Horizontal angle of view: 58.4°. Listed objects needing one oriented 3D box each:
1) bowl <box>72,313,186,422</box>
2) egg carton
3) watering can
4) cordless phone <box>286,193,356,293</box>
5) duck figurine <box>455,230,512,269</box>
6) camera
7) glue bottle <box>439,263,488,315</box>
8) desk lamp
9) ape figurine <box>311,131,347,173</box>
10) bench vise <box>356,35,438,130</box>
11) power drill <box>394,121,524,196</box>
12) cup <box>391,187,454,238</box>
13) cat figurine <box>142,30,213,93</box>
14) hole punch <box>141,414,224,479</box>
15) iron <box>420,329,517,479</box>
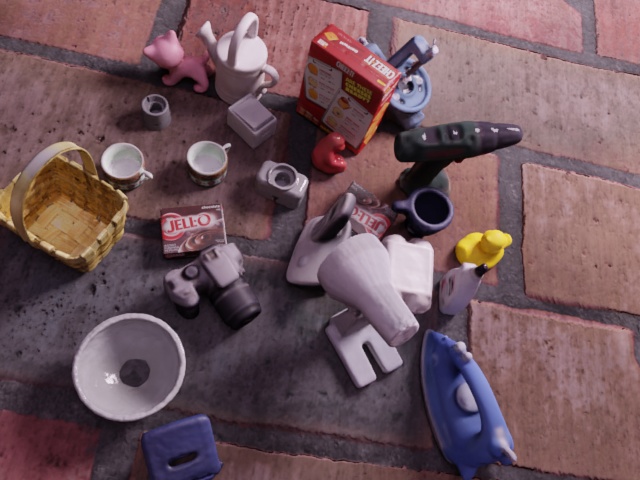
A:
[{"bbox_3d":[-0.296,0.205,0.907,0.167,0.074,0.167,4,66,-9],"label":"bowl"},{"bbox_3d":[0.156,0.062,1.062,0.107,0.069,0.150,10,66,-7],"label":"egg carton"},{"bbox_3d":[-0.160,-0.359,1.110,0.173,0.194,0.101,9,66,-7],"label":"watering can"},{"bbox_3d":[0.009,0.004,0.994,0.094,0.185,0.147,19,65,-2],"label":"cordless phone"},{"bbox_3d":[0.320,0.011,1.108,0.105,0.086,0.077,-9,69,-14],"label":"duck figurine"},{"bbox_3d":[-0.172,0.088,0.968,0.143,0.100,0.136,-32,76,-21],"label":"camera"},{"bbox_3d":[0.258,0.076,1.019,0.037,0.173,0.078,6,66,-8],"label":"glue bottle"},{"bbox_3d":[0.080,0.116,0.944,0.118,0.213,0.203,-25,74,-20],"label":"desk lamp"},{"bbox_3d":[0.024,-0.178,1.126,0.076,0.092,0.078,4,66,-9],"label":"ape figurine"},{"bbox_3d":[0.145,-0.342,1.150,0.207,0.219,0.122,31,65,3],"label":"bench vise"},{"bbox_3d":[0.241,-0.156,1.096,0.230,0.208,0.075,-3,68,-12],"label":"power drill"},{"bbox_3d":[0.186,-0.044,1.099,0.118,0.095,0.091,5,66,-9],"label":"cup"},{"bbox_3d":[-0.278,-0.359,1.129,0.128,0.117,0.067,8,66,-8],"label":"cat figurine"},{"bbox_3d":[-0.206,0.324,0.865,0.109,0.091,0.101,-15,71,-17],"label":"hole punch"},{"bbox_3d":[0.247,0.257,0.957,0.119,0.141,0.258,-14,70,-16],"label":"iron"}]
